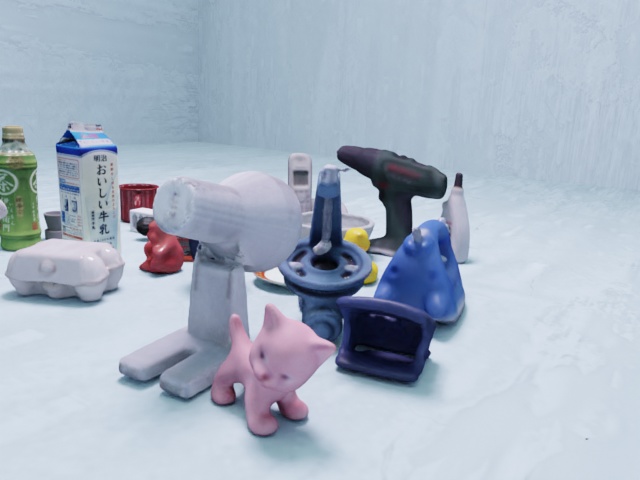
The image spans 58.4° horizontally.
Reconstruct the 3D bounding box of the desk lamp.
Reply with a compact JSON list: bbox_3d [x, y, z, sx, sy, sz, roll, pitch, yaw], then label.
[{"bbox_3d":[-0.114,0.031,0.636,0.117,0.213,0.204,10,15,25],"label":"desk lamp"}]

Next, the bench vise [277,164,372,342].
[{"bbox_3d":[-0.004,0.003,0.761,0.122,0.220,0.207,-2,14,-18],"label":"bench vise"}]

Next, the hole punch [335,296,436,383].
[{"bbox_3d":[0.075,0.099,0.657,0.108,0.091,0.101,8,15,20],"label":"hole punch"}]

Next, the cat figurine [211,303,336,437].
[{"bbox_3d":[-0.047,0.109,0.533,0.067,0.118,0.127,-10,19,-42],"label":"cat figurine"}]

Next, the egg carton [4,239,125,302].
[{"bbox_3d":[-0.370,0.043,0.836,0.150,0.069,0.107,4,14,6],"label":"egg carton"}]

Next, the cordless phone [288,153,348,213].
[{"bbox_3d":[-0.008,-0.090,1.215,0.148,0.185,0.094,-2,15,-21],"label":"cordless phone"}]

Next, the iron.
[{"bbox_3d":[0.164,0.030,0.854,0.118,0.141,0.259,8,15,21],"label":"iron"}]

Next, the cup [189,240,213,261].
[{"bbox_3d":[-0.154,0.031,0.877,0.092,0.095,0.117,-2,15,-21],"label":"cup"}]

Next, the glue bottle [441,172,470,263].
[{"bbox_3d":[0.262,-0.046,1.118,0.037,0.173,0.078,-4,15,-26],"label":"glue bottle"}]

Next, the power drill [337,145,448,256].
[{"bbox_3d":[0.135,-0.078,1.149,0.229,0.208,0.076,8,15,20],"label":"power drill"}]

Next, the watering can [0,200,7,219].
[{"bbox_3d":[-0.517,-0.020,0.798,0.101,0.194,0.172,1,14,-7],"label":"watering can"}]

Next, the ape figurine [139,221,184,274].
[{"bbox_3d":[-0.265,0.008,0.955,0.076,0.092,0.077,1,14,-9],"label":"ape figurine"}]

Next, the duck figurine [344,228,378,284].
[{"bbox_3d":[0.062,0.023,0.977,0.077,0.086,0.104,0,14,-13],"label":"duck figurine"}]

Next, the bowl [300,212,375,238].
[{"bbox_3d":[0.021,-0.005,1.107,0.167,0.075,0.167,3,14,0],"label":"bowl"}]
